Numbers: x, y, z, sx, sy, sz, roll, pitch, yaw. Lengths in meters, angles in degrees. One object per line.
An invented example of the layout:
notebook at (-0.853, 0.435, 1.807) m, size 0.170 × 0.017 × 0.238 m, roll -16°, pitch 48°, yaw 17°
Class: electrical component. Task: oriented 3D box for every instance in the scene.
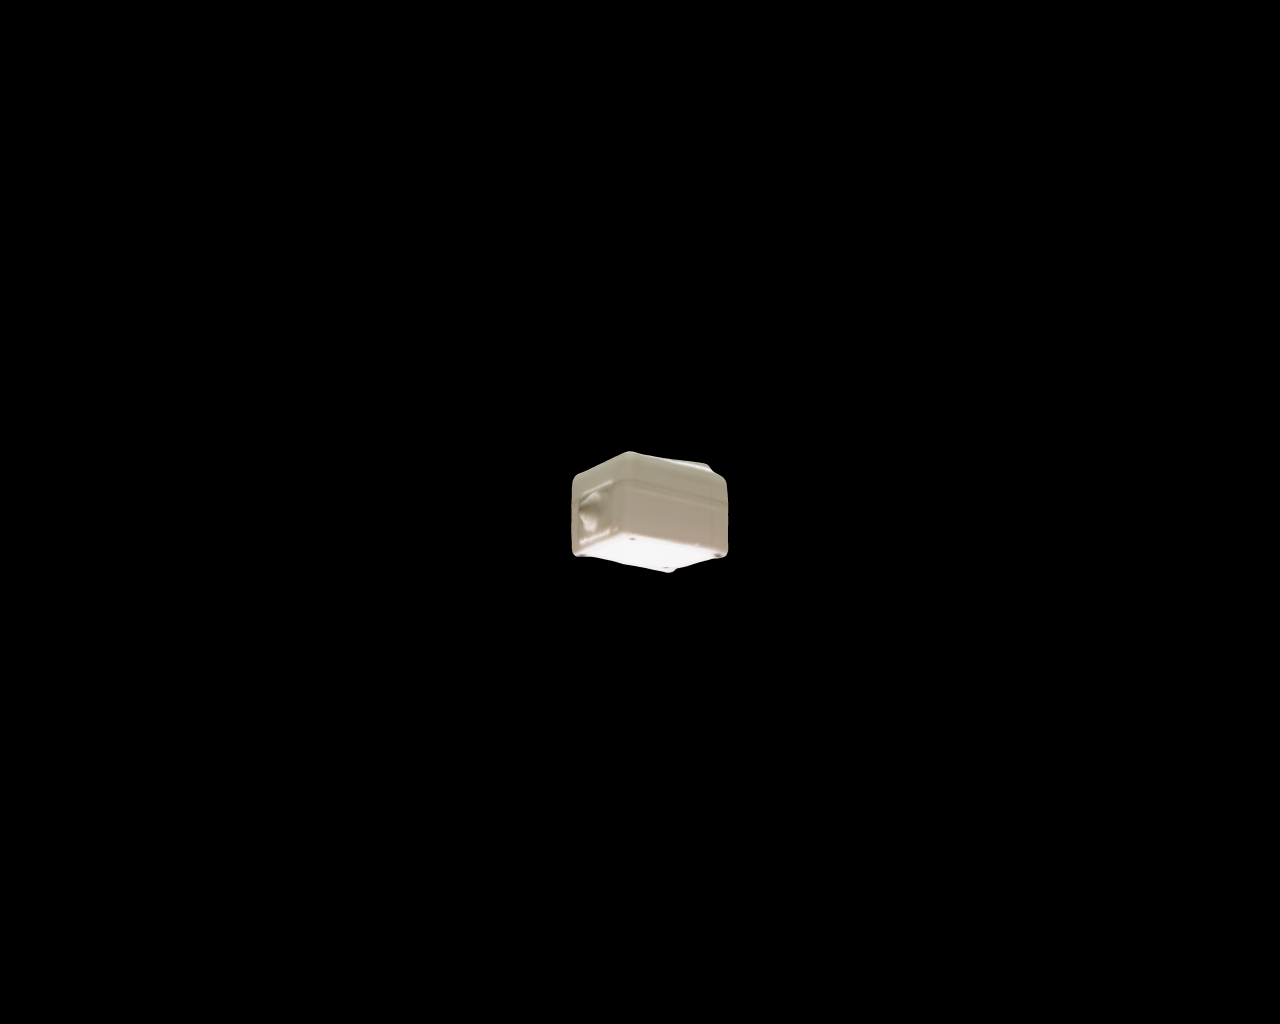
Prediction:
electrical component at (0.001, -0.003, 0.650) m, size 0.096 × 0.061 × 0.061 m, roll 13°, pitch -22°, yaw -36°
